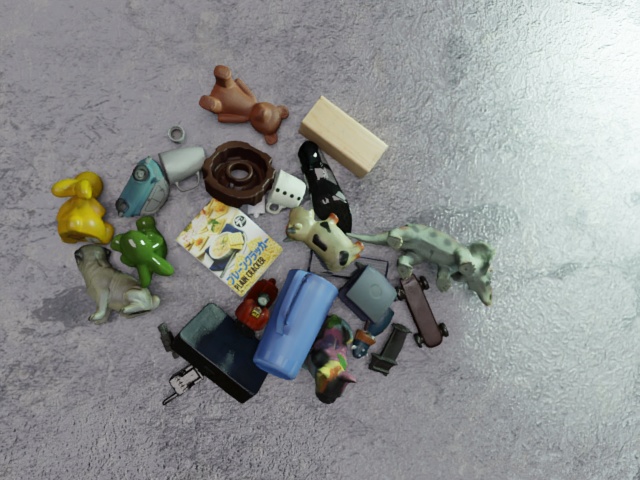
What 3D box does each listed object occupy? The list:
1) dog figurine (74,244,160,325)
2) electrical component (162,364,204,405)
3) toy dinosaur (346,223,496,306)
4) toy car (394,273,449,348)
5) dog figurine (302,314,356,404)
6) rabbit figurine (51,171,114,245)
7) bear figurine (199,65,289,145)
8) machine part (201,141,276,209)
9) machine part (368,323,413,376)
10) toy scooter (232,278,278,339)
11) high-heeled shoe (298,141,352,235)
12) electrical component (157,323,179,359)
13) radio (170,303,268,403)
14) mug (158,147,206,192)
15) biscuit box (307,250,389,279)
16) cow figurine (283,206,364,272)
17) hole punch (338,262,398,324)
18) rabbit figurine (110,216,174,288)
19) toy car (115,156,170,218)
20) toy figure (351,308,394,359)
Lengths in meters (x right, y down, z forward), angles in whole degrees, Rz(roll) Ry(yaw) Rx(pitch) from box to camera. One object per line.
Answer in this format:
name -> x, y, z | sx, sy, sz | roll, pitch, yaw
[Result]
dog figurine -> -0.482, 0.091, 1.276 | 0.172, 0.121, 0.190 | -7, 77, -25
electrical component -> -0.336, 0.343, 1.297 | 0.119, 0.075, 0.047 | -33, 92, -4
toy dinosaur -> 0.280, 0.024, 1.364 | 0.405, 0.192, 0.131 | 28, 118, 9
toy car -> 0.261, 0.183, 1.389 | 0.089, 0.053, 0.202 | -24, 94, 3
dog figurine -> 0.029, 0.279, 1.274 | 0.108, 0.219, 0.191 | 18, 86, -10
rabbit figurine -> -0.564, -0.087, 1.263 | 0.122, 0.162, 0.173 | 3, 69, 5
bear figurine -> -0.181, -0.324, 1.323 | 0.196, 0.132, 0.120 | 28, 90, 1
machine part -> -0.197, -0.158, 1.308 | 0.179, 0.056, 0.179 | 4, 57, -6
machine part -> 0.179, 0.277, 1.368 | 0.084, 0.039, 0.139 | 31, 88, -31
toy scooter -> -0.147, 0.152, 1.270 | 0.075, 0.184, 0.135 | 36, 90, -7
high-heeled shoe -> 0.015, -0.135, 1.384 | 0.086, 0.145, 0.248 | -22, 120, 12
electrical component -> -0.367, 0.246, 1.301 | 0.021, 0.063, 0.094 | -22, 92, -9
radio -> -0.226, 0.266, 1.286 | 0.229, 0.073, 0.131 | 41, 45, -6
mug -> -0.328, -0.179, 1.320 | 0.107, 0.081, 0.109 | -24, 85, -15
biscuit box -> 0.072, 0.069, 1.367 | 0.203, 0.059, 0.062 | 10, 85, -6
cow figurine -> -0.003, -0.004, 1.301 | 0.127, 0.085, 0.195 | -38, 79, -28
hole punch -> 0.119, 0.131, 1.301 | 0.142, 0.092, 0.116 | 44, 85, -4
rabbit figurine -> -0.421, 0.031, 1.251 | 0.121, 0.170, 0.159 | -28, 90, -7
toy car -> -0.417, -0.115, 1.293 | 0.103, 0.109, 0.161 | 27, 90, -16
toy figure -> 0.130, 0.233, 1.369 | 0.064, 0.058, 0.154 | 37, 88, 1
